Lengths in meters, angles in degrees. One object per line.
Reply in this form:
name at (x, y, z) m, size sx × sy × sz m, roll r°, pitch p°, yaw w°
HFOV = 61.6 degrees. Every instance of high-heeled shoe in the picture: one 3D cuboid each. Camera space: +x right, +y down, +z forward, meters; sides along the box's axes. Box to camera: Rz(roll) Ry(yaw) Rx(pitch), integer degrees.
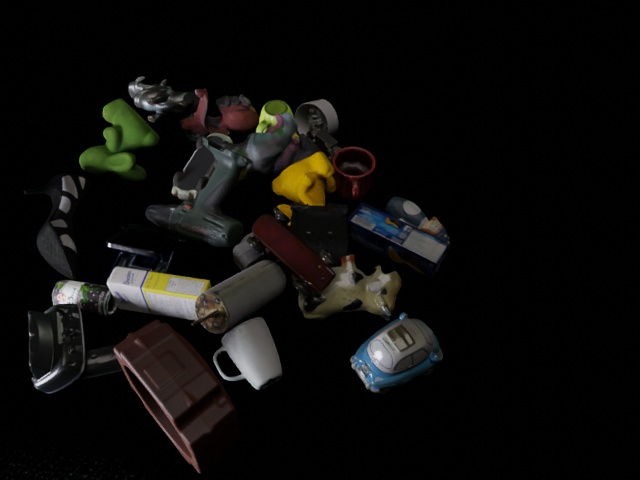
high-heeled shoe at (-0.501, -0.033, 1.101) m, size 0.145 × 0.086 × 0.249 m, roll -14°, pitch 68°, yaw -51°

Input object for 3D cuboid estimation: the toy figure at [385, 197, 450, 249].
toy figure at (0.207, -0.033, 1.118) m, size 0.155 × 0.057 × 0.064 m, roll 36°, pitch 79°, yaw 20°

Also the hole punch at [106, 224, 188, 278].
hole punch at (-0.341, 0.031, 1.040) m, size 0.142 × 0.092 × 0.116 m, roll 10°, pitch 24°, yaw 8°

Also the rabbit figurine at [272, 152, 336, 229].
rabbit figurine at (-0.020, -0.073, 1.108) m, size 0.162 × 0.122 × 0.173 m, roll -23°, pitch 75°, yaw -16°

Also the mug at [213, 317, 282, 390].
mug at (-0.119, 0.201, 0.912) m, size 0.109 × 0.080 × 0.107 m, roll -25°, pitch 67°, yaw -24°

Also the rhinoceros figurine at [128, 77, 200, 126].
rhinoceros figurine at (-0.384, -0.348, 1.322) m, size 0.190 × 0.073 × 0.112 m, roll 14°, pitch 55°, yaw 8°

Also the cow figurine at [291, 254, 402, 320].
cow figurine at (0.056, 0.097, 0.988) m, size 0.195 × 0.085 × 0.127 m, roll -15°, pitch 72°, yaw -3°

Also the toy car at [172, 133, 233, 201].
toy car at (-0.259, -0.162, 1.197) m, size 0.074 × 0.056 × 0.202 m, roll 13°, pitch 56°, yaw 13°

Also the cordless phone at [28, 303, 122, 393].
cordless phone at (-0.402, 0.174, 0.934) m, size 0.184 × 0.088 × 0.147 m, roll -7°, pitch 52°, yaw -22°

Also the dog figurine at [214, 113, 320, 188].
dog figurine at (-0.122, -0.166, 1.175) m, size 0.219 × 0.191 × 0.109 m, roll -43°, pitch 25°, yaw -2°

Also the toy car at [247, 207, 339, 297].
toy car at (-0.049, 0.022, 0.965) m, size 0.202 × 0.053 × 0.089 m, roll 39°, pitch 85°, yaw 30°

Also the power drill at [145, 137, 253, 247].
power drill at (-0.237, -0.097, 1.078) m, size 0.232 × 0.086 × 0.207 m, roll 25°, pitch 88°, yaw 26°

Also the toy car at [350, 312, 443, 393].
toy car at (0.135, 0.184, 0.921) m, size 0.162 × 0.102 × 0.109 m, roll -22°, pitch 56°, yaw -20°

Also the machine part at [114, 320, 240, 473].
machine part at (-0.210, 0.232, 0.808) m, size 0.087 × 0.201 × 0.201 m, roll -35°, pitch 61°, yaw -30°

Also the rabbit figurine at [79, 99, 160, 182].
rabbit figurine at (-0.447, -0.197, 1.202) m, size 0.170 × 0.121 × 0.159 m, roll -43°, pitch 71°, yaw -9°

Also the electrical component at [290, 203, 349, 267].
electrical component at (-0.002, -0.003, 1.044) m, size 0.115 × 0.134 × 0.058 m, roll -1°, pitch 15°, yaw 0°

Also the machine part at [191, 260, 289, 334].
machine part at (-0.137, 0.097, 0.953) m, size 0.079 × 0.079 × 0.243 m, roll 30°, pitch 31°, yaw 19°

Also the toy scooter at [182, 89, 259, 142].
toy scooter at (-0.233, -0.299, 1.253) m, size 0.184 × 0.135 × 0.075 m, roll -11°, pitch 52°, yaw -12°

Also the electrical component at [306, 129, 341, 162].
electrical component at (0.005, -0.214, 1.231) m, size 0.045 × 0.078 × 0.102 m, roll -36°, pitch 71°, yaw -28°

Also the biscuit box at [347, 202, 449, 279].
biscuit box at (0.152, 0.000, 1.085) m, size 0.203 × 0.062 × 0.059 m, roll 27°, pitch 57°, yaw 18°
